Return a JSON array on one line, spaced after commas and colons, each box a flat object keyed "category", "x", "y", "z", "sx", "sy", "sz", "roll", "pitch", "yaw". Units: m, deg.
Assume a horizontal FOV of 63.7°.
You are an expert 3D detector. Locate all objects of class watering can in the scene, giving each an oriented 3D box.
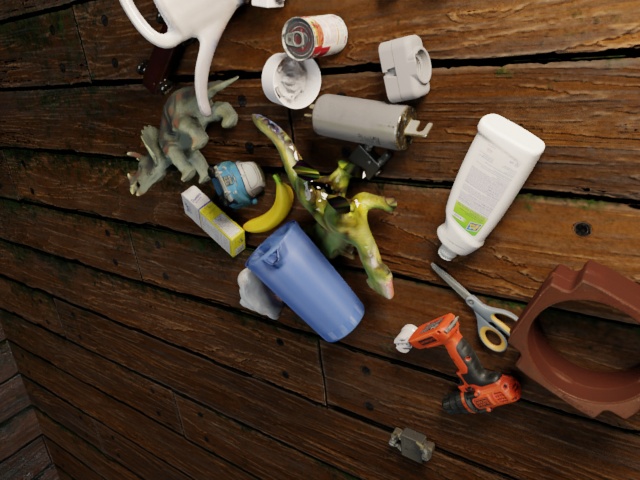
[{"category": "watering can", "x": -0.227, "y": -0.423, "z": 0.949, "sx": 0.224, "sy": 0.105, "sz": 0.343, "roll": -31, "pitch": 110, "yaw": -1}]

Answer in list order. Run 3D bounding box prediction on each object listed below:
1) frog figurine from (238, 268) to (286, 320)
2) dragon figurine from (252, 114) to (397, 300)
[{"category": "frog figurine", "x": -0.141, "y": 0.124, "z": 1.183, "sx": 0.158, "sy": 0.125, "sz": 0.136, "roll": -27, "pitch": 113, "yaw": 31}, {"category": "dragon figurine", "x": 0.003, "y": -0.050, "z": 0.990, "sx": 0.415, "sy": 0.124, "sz": 0.237, "roll": 44, "pitch": 146, "yaw": 21}]
